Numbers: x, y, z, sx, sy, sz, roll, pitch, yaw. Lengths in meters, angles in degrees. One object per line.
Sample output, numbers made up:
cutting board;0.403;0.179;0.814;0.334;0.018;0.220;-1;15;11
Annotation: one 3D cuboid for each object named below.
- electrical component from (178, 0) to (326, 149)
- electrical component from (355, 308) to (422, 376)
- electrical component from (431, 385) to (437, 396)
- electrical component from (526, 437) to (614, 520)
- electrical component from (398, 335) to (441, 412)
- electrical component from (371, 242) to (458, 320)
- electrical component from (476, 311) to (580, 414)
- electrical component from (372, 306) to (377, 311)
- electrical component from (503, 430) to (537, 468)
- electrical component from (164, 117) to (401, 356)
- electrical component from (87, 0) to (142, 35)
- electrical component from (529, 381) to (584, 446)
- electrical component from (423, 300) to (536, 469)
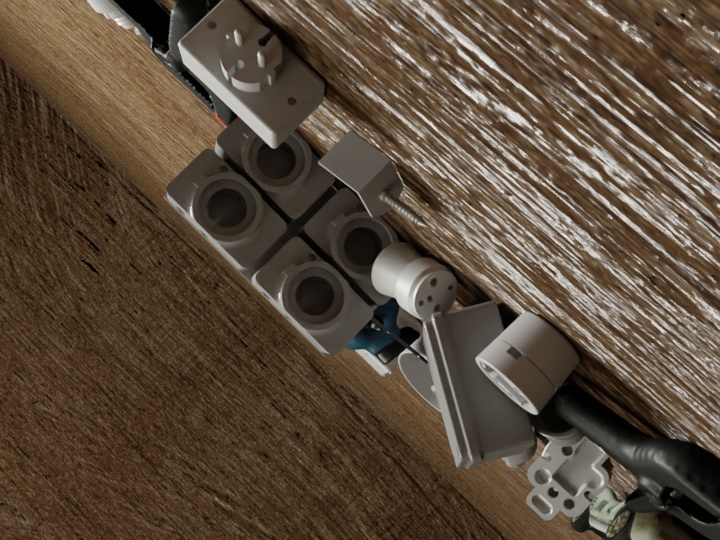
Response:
electrical component;-0.066;-0.126;0.656;0.083;0.047;0.075;44;172;2
electrical component;0.027;0.068;1.132;0.061;0.061;0.096;44;172;3
electrical component;0.096;0.088;0.882;0.044;0.065;0.044;43;172;7
electrical component;0.173;0.162;0.871;0.058;0.078;0.057;42;-167;15
electrical component;0.087;0.093;0.958;0.099;0.064;0.099;43;172;7
electrical component;0.042;0.009;0.820;0.055;0.045;0.045;34;167;49
electrical component;0.114;0.061;0.722;0.055;0.047;0.055;43;172;7
electrical component;0.000;0.000;0.974;0.083;0.047;0.075;38;175;35
electrical component;0.158;0.173;1.090;0.043;0.043;0.081;40;172;24
electrical component;-0.054;-0.032;0.864;0.186;0.105;0.060;45;172;-5
electrical component;-0.193;-0.217;0.845;0.040;0.040;0.078;37;169;42
electrical component;0.153;0.112;0.816;0.044;0.044;0.065;40;176;25
electrical component;0.087;0.088;0.802;0.108;0.056;0.108;76;180;-76
